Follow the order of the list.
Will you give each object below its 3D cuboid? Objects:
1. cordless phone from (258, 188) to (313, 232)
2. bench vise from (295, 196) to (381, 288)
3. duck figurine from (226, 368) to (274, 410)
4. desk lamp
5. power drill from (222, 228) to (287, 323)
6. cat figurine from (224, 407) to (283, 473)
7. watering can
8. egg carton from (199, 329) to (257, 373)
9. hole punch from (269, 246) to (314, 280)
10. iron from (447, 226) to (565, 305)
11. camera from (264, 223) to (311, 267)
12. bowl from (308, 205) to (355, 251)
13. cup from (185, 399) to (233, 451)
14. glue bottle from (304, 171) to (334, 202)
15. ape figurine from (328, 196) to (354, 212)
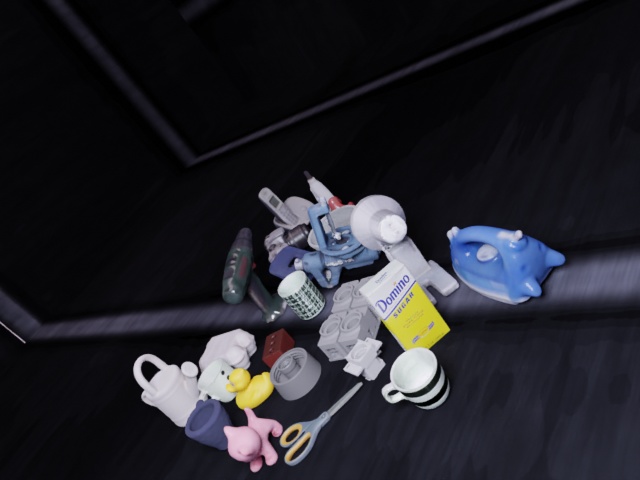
[{"bbox_3d":[-0.108,-0.111,1.802,0.094,0.185,0.148,-18,32,35],"label":"cordless phone"},{"bbox_3d":[0.015,0.010,1.399,0.207,0.220,0.121,-36,26,4],"label":"bench vise"},{"bbox_3d":[-0.160,0.318,1.269,0.104,0.086,0.077,-32,26,12],"label":"duck figurine"},{"bbox_3d":[0.168,0.013,1.203,0.118,0.214,0.202,-38,25,-1],"label":"desk lamp"},{"bbox_3d":[-0.171,0.105,1.497,0.075,0.209,0.229,-24,29,27],"label":"power drill"},{"bbox_3d":[-0.134,0.379,1.097,0.067,0.118,0.128,-28,27,19],"label":"cat figurine"},{"bbox_3d":[-0.359,0.342,1.360,0.173,0.194,0.100,-37,26,2],"label":"watering can"},{"bbox_3d":[-0.231,0.285,1.436,0.150,0.069,0.107,-22,30,30],"label":"egg carton"},{"bbox_3d":[-0.067,0.071,1.555,0.100,0.091,0.109,-9,37,45],"label":"hole punch"},{"bbox_3d":[0.314,0.023,1.080,0.119,0.142,0.257,-47,27,-18],"label":"iron"},{"bbox_3d":[-0.087,0.011,1.671,0.137,0.101,0.143,-34,26,7],"label":"camera"},{"bbox_3d":[0.054,-0.016,1.561,0.167,0.075,0.167,-30,27,17],"label":"bowl"},{"bbox_3d":[-0.225,0.394,1.217,0.092,0.095,0.117,-41,26,-6],"label":"cup"},{"bbox_3d":[0.003,-0.141,1.722,0.037,0.173,0.078,-45,26,-15],"label":"glue bottle"},{"bbox_3d":[0.058,-0.089,1.658,0.077,0.092,0.076,-19,31,34],"label":"ape figurine"}]
